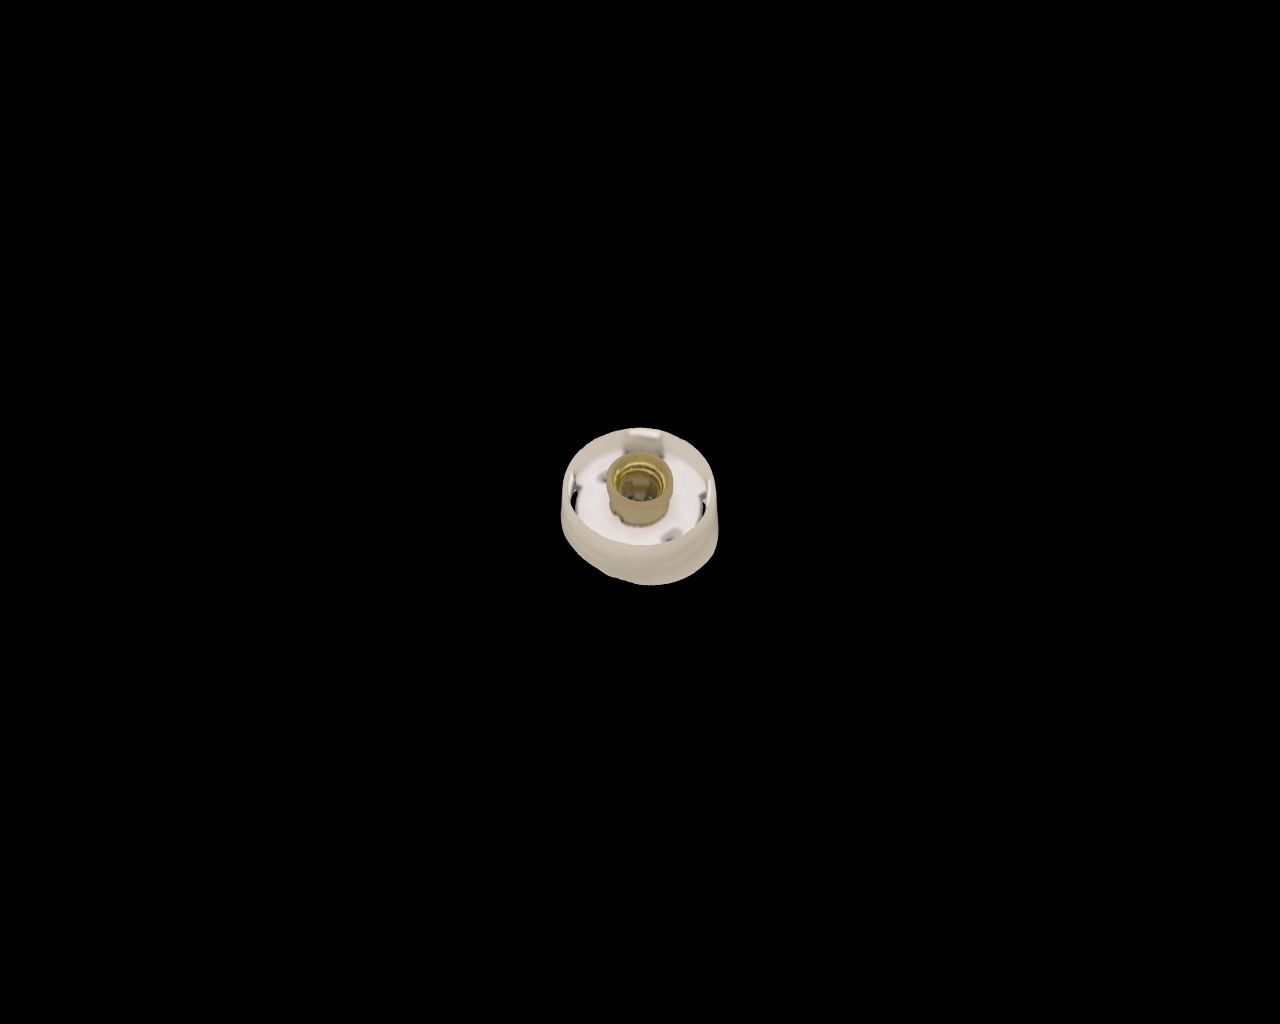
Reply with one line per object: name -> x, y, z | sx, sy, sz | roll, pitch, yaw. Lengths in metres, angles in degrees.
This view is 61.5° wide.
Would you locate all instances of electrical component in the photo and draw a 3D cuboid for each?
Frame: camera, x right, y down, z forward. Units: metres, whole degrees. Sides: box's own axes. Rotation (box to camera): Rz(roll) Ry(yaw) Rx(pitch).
electrical component -> 0.001, -0.003, 0.650 | 0.099, 0.099, 0.064 | 0, -37, 0
